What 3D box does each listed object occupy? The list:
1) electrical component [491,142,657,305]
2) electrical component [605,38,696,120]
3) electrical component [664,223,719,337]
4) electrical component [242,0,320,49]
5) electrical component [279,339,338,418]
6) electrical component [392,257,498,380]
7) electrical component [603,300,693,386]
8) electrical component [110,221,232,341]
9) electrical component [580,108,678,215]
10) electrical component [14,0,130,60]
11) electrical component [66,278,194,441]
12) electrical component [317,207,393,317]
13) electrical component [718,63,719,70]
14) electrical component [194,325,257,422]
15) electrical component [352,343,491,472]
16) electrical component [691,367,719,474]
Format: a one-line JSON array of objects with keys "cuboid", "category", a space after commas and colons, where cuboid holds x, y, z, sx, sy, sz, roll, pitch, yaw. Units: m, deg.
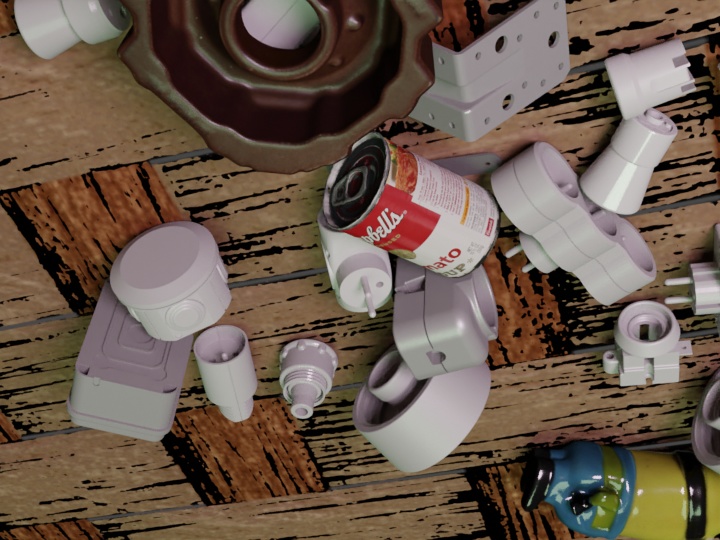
[{"cuboid": [0.136, -0.022, 0.747, 0.074, 0.052, 0.138, -34, 122, 30], "category": "electrical component"}, {"cuboid": [0.179, -0.119, 0.664, 0.046, 0.040, 0.040, -19, 128, 14], "category": "electrical component"}, {"cuboid": [0.257, 0.012, 0.772, 0.076, 0.047, 0.083, -5, 132, 10], "category": "electrical component"}, {"cuboid": [-0.036, -0.146, 0.652, 0.077, 0.047, 0.066, 33, 127, -23], "category": "electrical component"}, {"cuboid": [-0.043, 0.089, 0.859, 0.048, 0.062, 0.048, 3, 133, 3], "category": "electrical component"}, {"cuboid": [0.062, 0.026, 0.769, 0.059, 0.095, 0.053, -16, 129, 19], "category": "electrical component"}, {"cuboid": [0.218, 0.056, 0.818, 0.066, 0.048, 0.055, -5, 139, 10], "category": "electrical component"}, {"cuboid": [-0.136, 0.007, 0.782, 0.080, 0.080, 0.051, -9, 136, 13], "category": "electrical component"}, {"cuboid": [0.178, -0.075, 0.704, 0.044, 0.044, 0.065, 16, 127, -10], "category": "electrical component"}, {"cuboid": [-0.175, -0.157, 0.656, 0.055, 0.045, 0.045, -14, 130, 16], "category": "electrical component"}, {"cuboid": [-0.171, 0.067, 0.816, 0.078, 0.113, 0.057, 14, 129, -8], "category": "electrical component"}, {"cuboid": [0.000, 0.000, 0.762, 0.044, 0.079, 0.077, -14, 131, -1], "category": "electrical component"}, {"cuboid": [0.249, -0.120, 0.657, 0.046, 0.040, 0.040, -30, 124, 21], "category": "electrical component"}, {"cuboid": [-0.106, 0.088, 0.877, 0.043, 0.043, 0.081, -1, 133, 6], "category": "electrical component"}, {"cuboid": [0.041, 0.094, 0.829, 0.060, 0.108, 0.108, 40, 124, -21], "category": "electrical component"}, {"cuboid": [0.299, 0.111, 0.823, 0.060, 0.108, 0.108, 26, 130, -10], "category": "electrical component"}]
